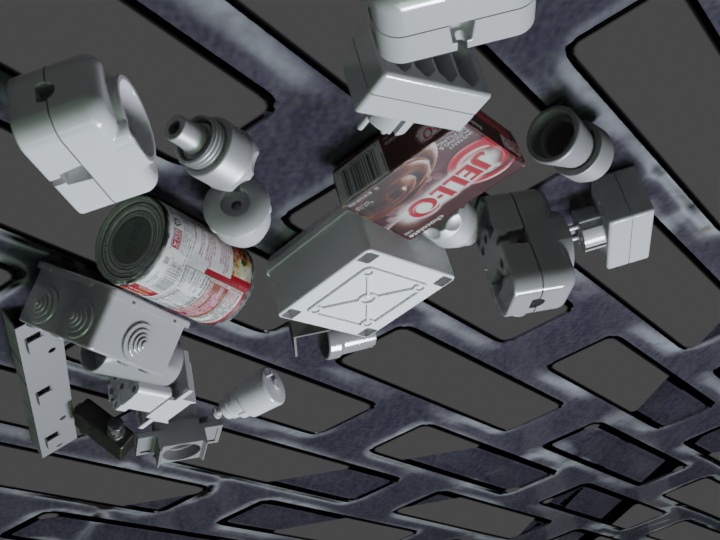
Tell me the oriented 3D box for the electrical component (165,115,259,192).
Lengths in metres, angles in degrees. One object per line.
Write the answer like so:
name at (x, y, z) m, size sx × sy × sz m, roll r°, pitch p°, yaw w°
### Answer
electrical component at (-0.099, -0.080, 0.696) m, size 0.043 × 0.043 × 0.062 m, roll -30°, pitch 147°, yaw 24°

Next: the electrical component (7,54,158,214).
electrical component at (-0.162, -0.082, 0.649) m, size 0.059 × 0.053 × 0.095 m, roll -18°, pitch 151°, yaw 5°

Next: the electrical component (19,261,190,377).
electrical component at (-0.192, 0.038, 0.805) m, size 0.100 × 0.048 × 0.100 m, roll 16°, pitch 170°, yaw 35°

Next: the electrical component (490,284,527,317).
electrical component at (0.152, 0.010, 0.972) m, size 0.045 × 0.045 × 0.055 m, roll 8°, pitch 143°, yaw -36°

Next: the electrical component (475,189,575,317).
electrical component at (0.134, -0.015, 0.866) m, size 0.059 × 0.095 × 0.053 m, roll -9°, pitch 151°, yaw -12°

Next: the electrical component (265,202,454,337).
electrical component at (0.000, 0.000, 0.869) m, size 0.109 × 0.056 × 0.109 m, roll -36°, pitch 145°, yaw 32°

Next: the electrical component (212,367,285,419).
electrical component at (-0.109, 0.125, 1.049) m, size 0.078 × 0.040 × 0.040 m, roll -27°, pitch 149°, yaw 20°

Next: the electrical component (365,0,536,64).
electrical component at (0.051, -0.164, 0.611) m, size 0.095 × 0.053 × 0.059 m, roll -14°, pitch 151°, yaw -2°

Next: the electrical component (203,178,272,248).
electrical component at (-0.086, -0.036, 0.779) m, size 0.048 × 0.048 × 0.062 m, roll -14°, pitch 159°, yaw -2°

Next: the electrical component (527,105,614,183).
electrical component at (0.157, -0.092, 0.796) m, size 0.045 × 0.045 × 0.055 m, roll -34°, pitch 146°, yaw 30°

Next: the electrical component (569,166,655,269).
electrical component at (0.203, -0.038, 0.910) m, size 0.076 × 0.047 × 0.083 m, roll -17°, pitch 151°, yaw 2°

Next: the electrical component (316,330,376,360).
electrical component at (-0.013, 0.058, 0.983) m, size 0.046 × 0.040 × 0.040 m, roll -10°, pitch 151°, yaw -19°

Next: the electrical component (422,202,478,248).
electrical component at (0.073, -0.037, 0.853) m, size 0.043 × 0.043 × 0.062 m, roll -27°, pitch 150°, yaw 20°

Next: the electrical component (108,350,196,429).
electrical component at (-0.190, 0.107, 0.979) m, size 0.064 × 0.042 × 0.081 m, roll 18°, pitch 136°, yaw -42°

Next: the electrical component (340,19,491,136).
electrical component at (0.026, -0.113, 0.694) m, size 0.083 × 0.047 × 0.075 m, roll 5°, pitch 145°, yaw -33°

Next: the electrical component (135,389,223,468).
electrical component at (-0.177, 0.150, 1.036) m, size 0.081 × 0.063 × 0.042 m, roll -6°, pitch 151°, yaw -20°

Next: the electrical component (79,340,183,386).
electrical component at (-0.180, 0.062, 0.902) m, size 0.079 × 0.044 × 0.077 m, roll -34°, pitch 146°, yaw 30°
